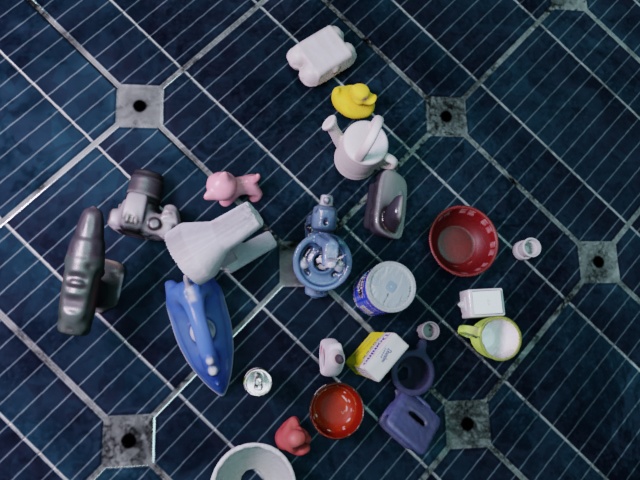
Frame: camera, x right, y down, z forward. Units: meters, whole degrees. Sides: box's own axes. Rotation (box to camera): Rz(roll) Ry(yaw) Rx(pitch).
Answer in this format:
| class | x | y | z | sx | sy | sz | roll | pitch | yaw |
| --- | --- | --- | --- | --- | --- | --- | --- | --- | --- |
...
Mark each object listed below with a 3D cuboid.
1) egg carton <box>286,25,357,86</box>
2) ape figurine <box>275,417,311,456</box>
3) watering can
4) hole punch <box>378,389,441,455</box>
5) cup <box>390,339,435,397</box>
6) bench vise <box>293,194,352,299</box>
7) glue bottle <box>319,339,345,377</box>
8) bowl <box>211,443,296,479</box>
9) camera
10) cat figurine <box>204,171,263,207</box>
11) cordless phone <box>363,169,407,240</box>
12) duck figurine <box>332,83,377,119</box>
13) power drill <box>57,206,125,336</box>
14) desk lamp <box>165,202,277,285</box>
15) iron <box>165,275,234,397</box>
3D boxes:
| class | x | y | z | sx | sy | sz | roll | pitch | yaw |
| --- | --- | --- | --- | --- | --- | --- | --- | --- | --- |
| egg carton | 0.005 | -0.420 | 1.313 | 0.150 | 0.069 | 0.107 | -36 | 86 | -13 |
| ape figurine | -0.050 | 0.394 | 1.140 | 0.076 | 0.092 | 0.078 | -2 | 80 | -9 |
| watering can | 0.087 | -0.204 | 1.221 | 0.173 | 0.194 | 0.101 | 7 | 78 | -7 |
| hole punch | 0.188 | 0.372 | 1.181 | 0.108 | 0.091 | 0.101 | 40 | 77 | 0 |
| cup | 0.187 | 0.264 | 1.199 | 0.092 | 0.095 | 0.118 | 22 | 77 | -4 |
| bench vise | -0.001 | 0.006 | 1.155 | 0.121 | 0.219 | 0.207 | -12 | 81 | -10 |
| glue bottle | 0.028 | 0.235 | 1.140 | 0.037 | 0.173 | 0.078 | -2 | 80 | -8 |
| bowl | -0.132 | 0.479 | 1.121 | 0.167 | 0.074 | 0.167 | 2 | 79 | -8 |
| camera | -0.351 | -0.073 | 1.178 | 0.143 | 0.100 | 0.137 | 11 | 78 | -6 |
| cat figurine | -0.184 | -0.116 | 1.202 | 0.128 | 0.117 | 0.067 | -14 | 82 | -11 |
| cordless phone | 0.158 | -0.085 | 1.214 | 0.094 | 0.185 | 0.147 | 7 | 78 | -7 |
| duck figurine | 0.080 | -0.326 | 1.298 | 0.104 | 0.086 | 0.077 | 19 | 77 | -5 |
| power drill | -0.432 | 0.067 | 1.084 | 0.075 | 0.208 | 0.230 | 8 | 78 | -6 |
| desk lamp | -0.190 | -0.001 | 1.131 | 0.203 | 0.213 | 0.118 | -31 | 85 | -13 |
| iron | -0.228 | 0.186 | 1.127 | 0.119 | 0.141 | 0.258 | -17 | 82 | -11 |
